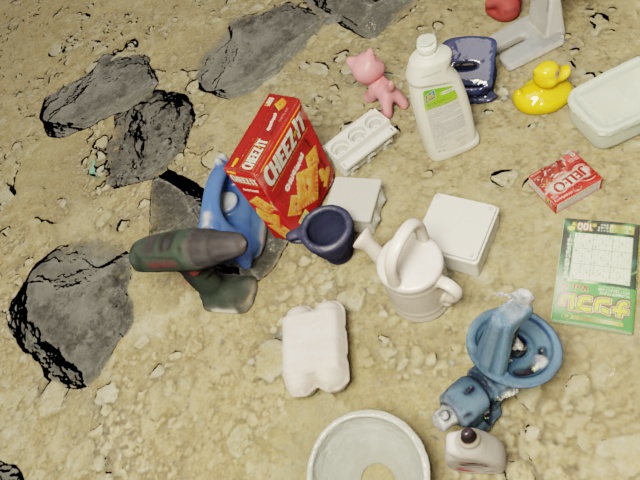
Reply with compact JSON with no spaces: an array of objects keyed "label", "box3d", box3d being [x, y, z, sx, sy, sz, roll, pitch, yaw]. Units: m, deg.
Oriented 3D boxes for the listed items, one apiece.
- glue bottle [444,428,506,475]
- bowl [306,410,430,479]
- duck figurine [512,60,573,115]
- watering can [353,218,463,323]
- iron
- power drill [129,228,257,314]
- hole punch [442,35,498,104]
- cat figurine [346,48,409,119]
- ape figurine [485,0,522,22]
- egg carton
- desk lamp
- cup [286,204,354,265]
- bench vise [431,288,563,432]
[{"label":"glue bottle","box3d":[0.187,0.256,0.705,0.078,0.173,0.037,-7,58,16]},{"label":"bowl","box3d":[0.070,0.320,0.769,0.167,0.075,0.167,-9,57,15]},{"label":"duck figurine","box3d":[0.392,-0.275,1.009,0.104,0.086,0.077,-15,56,11]},{"label":"watering can","box3d":[0.127,0.038,0.847,0.172,0.194,0.101,5,62,23]},{"label":"iron","box3d":[-0.174,-0.072,1.055,0.118,0.142,0.258,-8,58,15]},{"label":"power drill","box3d":[-0.187,0.047,0.946,0.229,0.209,0.075,0,60,20]},{"label":"hole punch","box3d":[0.278,-0.318,1.073,0.108,0.091,0.101,5,62,22]},{"label":"cat figurine","box3d":[0.109,-0.316,1.117,0.067,0.118,0.127,-36,55,-4]},{"label":"ape figurine","box3d":[0.367,-0.491,1.146,0.077,0.092,0.076,-16,56,10]},{"label":"egg carton","box3d":[-0.007,0.169,0.892,0.107,0.070,0.150,-12,57,13]},{"label":"desk lamp","box3d":[0.404,-0.450,1.033,0.203,0.214,0.117,-28,55,2]},{"label":"cup","box3d":[0.009,0.003,0.972,0.117,0.095,0.091,-10,57,14]},{"label":"bench vise","box3d":[0.228,0.159,0.721,0.121,0.220,0.207,21,69,29]}]
